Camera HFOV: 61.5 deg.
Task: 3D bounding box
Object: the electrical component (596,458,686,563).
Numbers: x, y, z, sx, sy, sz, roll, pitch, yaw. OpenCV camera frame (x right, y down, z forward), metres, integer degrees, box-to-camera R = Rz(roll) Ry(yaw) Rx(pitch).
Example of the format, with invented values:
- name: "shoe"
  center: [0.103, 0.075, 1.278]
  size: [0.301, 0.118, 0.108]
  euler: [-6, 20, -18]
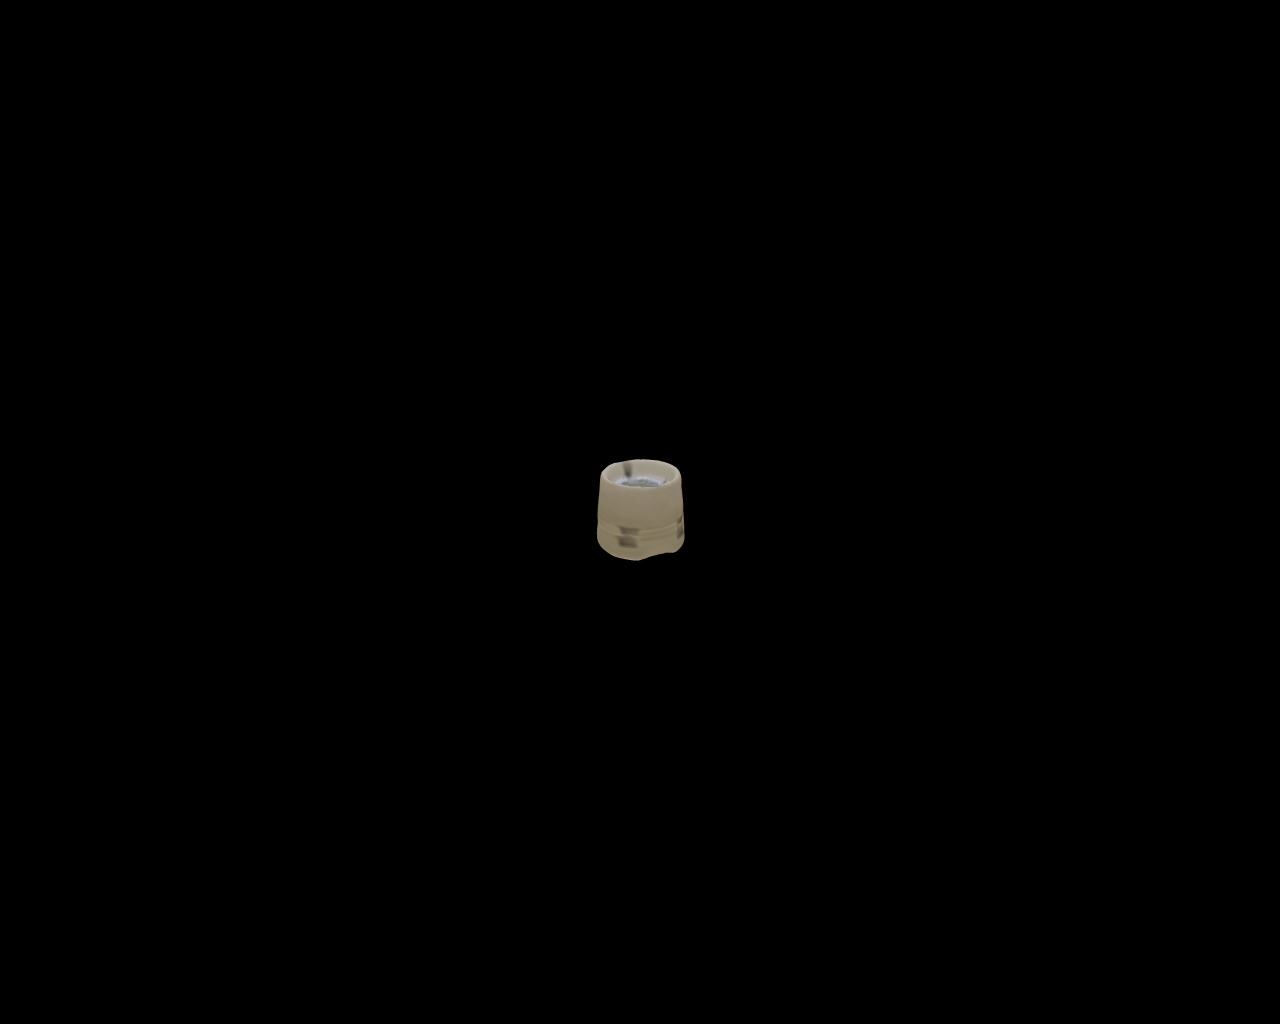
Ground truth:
- name: "electrical component"
  center: [0.001, -0.003, 0.650]
  size: [0.055, 0.047, 0.055]
  euler: [0, 24, 0]
